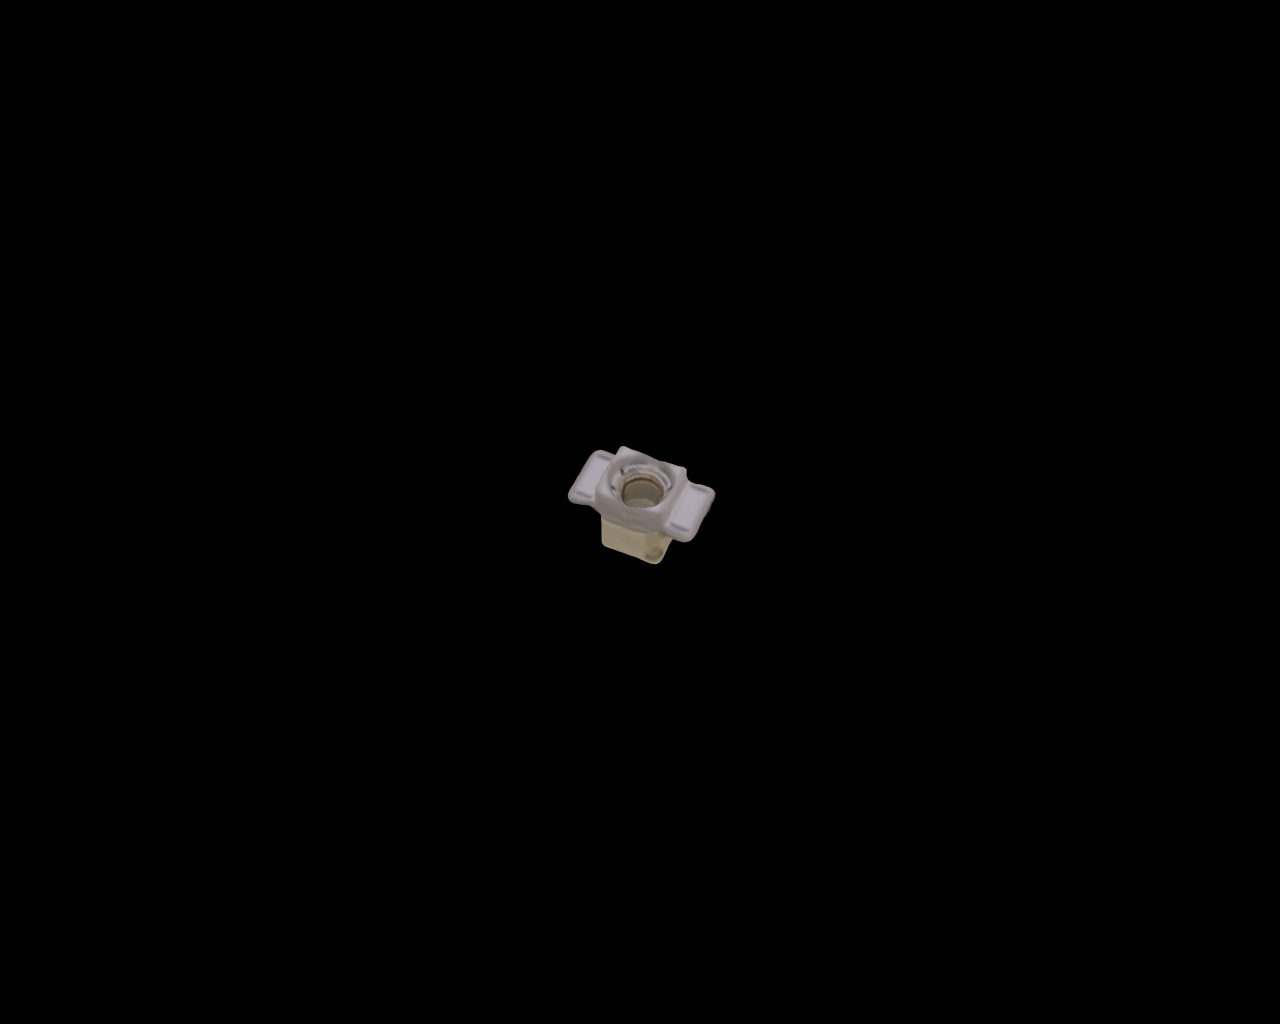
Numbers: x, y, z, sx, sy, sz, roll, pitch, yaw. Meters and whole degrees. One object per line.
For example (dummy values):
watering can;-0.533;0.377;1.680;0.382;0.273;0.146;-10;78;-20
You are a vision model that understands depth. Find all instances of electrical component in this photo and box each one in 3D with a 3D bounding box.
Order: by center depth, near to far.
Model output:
electrical component;0.001;-0.003;0.650;0.081;0.042;0.063;21;-34;15
